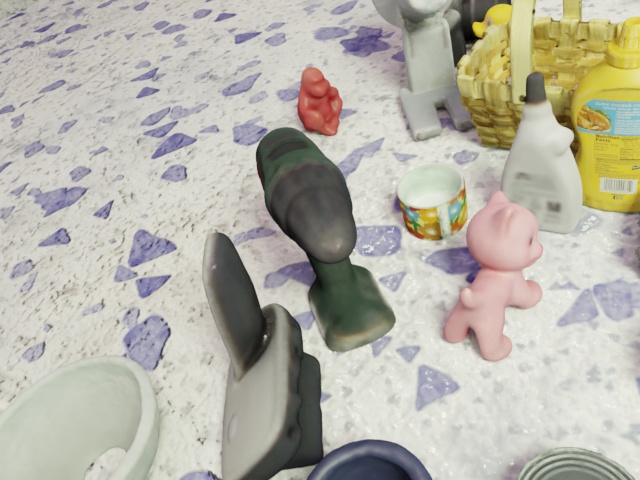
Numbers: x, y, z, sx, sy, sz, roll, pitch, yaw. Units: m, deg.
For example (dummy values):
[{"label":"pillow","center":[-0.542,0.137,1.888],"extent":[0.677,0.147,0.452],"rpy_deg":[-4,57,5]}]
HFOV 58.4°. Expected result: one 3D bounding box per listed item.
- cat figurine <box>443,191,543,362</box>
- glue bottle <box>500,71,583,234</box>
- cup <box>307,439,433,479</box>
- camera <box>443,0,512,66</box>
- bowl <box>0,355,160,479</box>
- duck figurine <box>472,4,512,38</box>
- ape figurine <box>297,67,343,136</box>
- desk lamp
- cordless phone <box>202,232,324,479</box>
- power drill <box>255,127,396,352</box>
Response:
[{"label":"cat figurine","center":[0.153,0.021,0.504],"extent":[0.067,0.118,0.128],"rpy_deg":[16,53,35]},{"label":"glue bottle","center":[0.210,-0.082,0.549],"extent":[0.077,0.173,0.037],"rpy_deg":[16,53,35]},{"label":"cup","center":[0.031,0.204,0.375],"extent":[0.091,0.095,0.118],"rpy_deg":[24,58,39]},{"label":"camera","center":[0.221,-0.346,0.884],"extent":[0.136,0.101,0.143],"rpy_deg":[1,45,23]},{"label":"bowl","center":[-0.208,0.190,0.505],"extent":[0.167,0.075,0.167],"rpy_deg":[-12,42,11]},{"label":"duck figurine","center":[0.267,-0.294,0.821],"extent":[0.104,0.086,0.077],"rpy_deg":[1,46,24]},{"label":"ape figurine","center":[-0.004,-0.207,0.834],"extent":[0.078,0.092,0.075],"rpy_deg":[-40,44,-21]},{"label":"desk lamp","center":[0.142,-0.280,0.759],"extent":[0.118,0.214,0.203],"rpy_deg":[-15,41,7]},{"label":"cordless phone","center":[-0.064,0.097,0.461],"extent":[0.094,0.185,0.147],"rpy_deg":[-16,41,6]},{"label":"power drill","center":[0.005,0.002,0.517],"extent":[0.075,0.209,0.229],"rpy_deg":[-24,41,-3]}]
